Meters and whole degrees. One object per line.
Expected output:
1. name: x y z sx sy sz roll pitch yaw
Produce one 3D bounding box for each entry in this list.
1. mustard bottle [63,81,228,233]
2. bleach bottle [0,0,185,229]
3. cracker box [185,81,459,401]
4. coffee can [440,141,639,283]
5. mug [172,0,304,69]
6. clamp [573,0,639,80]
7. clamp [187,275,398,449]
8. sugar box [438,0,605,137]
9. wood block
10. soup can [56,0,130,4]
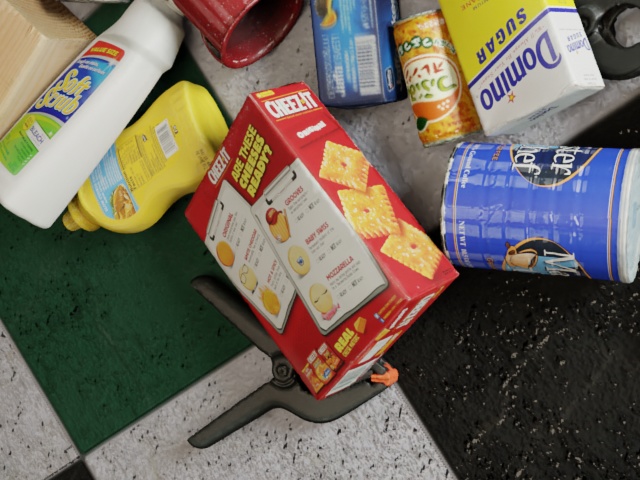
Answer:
1. mustard bottle: -0.171 -0.061 0.999 0.192 0.058 0.096 -31 72 25
2. bleach bottle: -0.208 -0.135 0.984 0.251 0.068 0.103 -50 43 6
3. cracker box: -0.006 0.001 0.892 0.214 0.071 0.164 53 137 17
4. coffee can: 0.175 -0.024 0.832 0.140 0.102 0.103 5 101 23
5. mug: -0.078 -0.202 0.928 0.081 0.093 0.117 47 147 15
6. clamp: 0.202 -0.155 0.818 0.172 0.039 0.120 24 118 39
7. clamp: -0.034 0.109 0.982 0.210 0.036 0.164 -5 91 21
8. sugar box: 0.142 -0.177 0.816 0.094 0.048 0.176 -28 74 46
9. wood block: -0.318 -0.142 1.035 0.091 0.090 0.206 43 112 10
10. soup can: -0.208 -0.270 0.977 0.069 0.068 0.102 6 101 22
